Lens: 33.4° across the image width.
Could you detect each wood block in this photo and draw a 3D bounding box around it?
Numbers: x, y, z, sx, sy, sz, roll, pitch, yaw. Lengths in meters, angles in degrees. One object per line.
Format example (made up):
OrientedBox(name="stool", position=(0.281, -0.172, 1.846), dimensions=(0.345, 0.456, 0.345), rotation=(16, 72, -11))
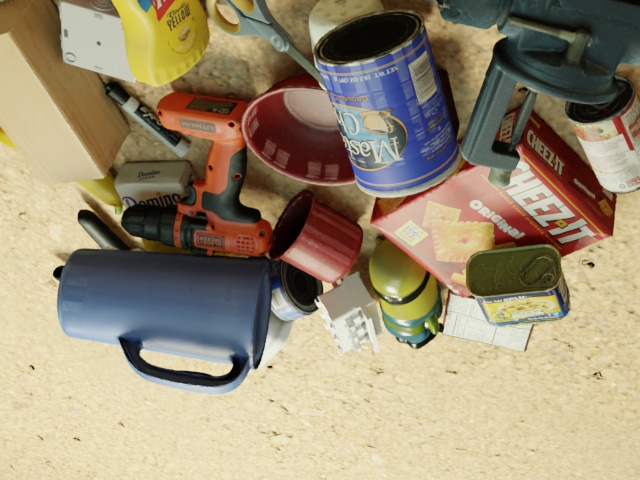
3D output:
OrientedBox(name="wood block", position=(-0.308, -0.167, 1.184), dimensions=(0.091, 0.090, 0.206), rotation=(-4, 136, 25))

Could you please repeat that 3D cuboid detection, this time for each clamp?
OrientedBox(name="clamp", position=(-0.254, 0.039, 1.446), dimensions=(0.210, 0.036, 0.165), rotation=(21, 142, -5))

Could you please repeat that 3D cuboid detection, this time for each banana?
OrientedBox(name="banana", position=(-0.314, -0.093, 1.314), dimensions=(0.197, 0.037, 0.070), rotation=(36, 136, -21))

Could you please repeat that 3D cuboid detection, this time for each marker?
OrientedBox(name="marker", position=(-0.200, -0.140, 1.231), dimensions=(0.020, 0.020, 0.121), rotation=(-25, 125, 40))

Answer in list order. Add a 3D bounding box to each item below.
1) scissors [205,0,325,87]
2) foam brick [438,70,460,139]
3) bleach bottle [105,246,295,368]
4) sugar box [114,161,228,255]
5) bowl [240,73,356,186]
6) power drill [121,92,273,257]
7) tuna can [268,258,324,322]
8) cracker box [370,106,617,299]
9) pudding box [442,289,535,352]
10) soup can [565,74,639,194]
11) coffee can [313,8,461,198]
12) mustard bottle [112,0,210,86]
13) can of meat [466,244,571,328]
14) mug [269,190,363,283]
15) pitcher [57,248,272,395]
OrientedBox(name="scissors", position=(-0.050, -0.194, 1.052), dimensions=(0.202, 0.016, 0.096), rotation=(54, 149, -1))
OrientedBox(name="foam brick", position=(0.110, -0.128, 1.103), dimensions=(0.051, 0.053, 0.078), rotation=(0, 137, 21))
OrientedBox(name="bleach bottle", position=(-0.163, 0.073, 1.363), dimensions=(0.250, 0.068, 0.103), rotation=(29, 137, -14))
OrientedBox(name="sugar box", position=(-0.184, -0.021, 1.343), dimensions=(0.093, 0.048, 0.176), rotation=(0, 139, 19))
OrientedBox(name="bowl", position=(0.000, -0.127, 1.136), dimensions=(0.162, 0.055, 0.162), rotation=(9, 146, 6))
OrientedBox(name="power drill", position=(-0.144, -0.072, 1.218), dimensions=(0.184, 0.057, 0.188), rotation=(7, 122, 9))
OrientedBox(name="tuna can", position=(-0.034, 0.058, 1.349), dimensions=(0.034, 0.086, 0.086), rotation=(-21, 128, 35))
OrientedBox(name="cracker box", position=(0.188, -0.033, 1.171), dimensions=(0.164, 0.072, 0.214), rotation=(39, 136, -25))
OrientedBox(name="pudding box", position=(0.213, 0.091, 1.334), dimensions=(0.113, 0.039, 0.090), rotation=(13, 141, 8))
OrientedBox(name="soup can", position=(0.291, -0.103, 1.053), dimensions=(0.069, 0.068, 0.102), rotation=(-11, 133, 30))
OrientedBox(name="coffee can", position=(0.063, -0.124, 0.973), dimensions=(0.103, 0.102, 0.140), rotation=(-4, 125, 25))
OrientedBox(name="mustard bottle", position=(-0.161, -0.249, 1.027), dimensions=(0.058, 0.096, 0.191), rotation=(24, 145, 28))
OrientedBox(name="can of meat", position=(0.218, 0.052, 1.162), dimensions=(0.102, 0.057, 0.084), rotation=(-7, 147, 19))
OrientedBox(name="mug", position=(-0.008, 0.002, 1.278), dimensions=(0.081, 0.093, 0.117), rotation=(29, 157, -21))
OrientedBox(name="pitcher", position=(-0.180, 0.083, 1.255), dimensions=(0.243, 0.149, 0.145), rotation=(6, 104, 5))
